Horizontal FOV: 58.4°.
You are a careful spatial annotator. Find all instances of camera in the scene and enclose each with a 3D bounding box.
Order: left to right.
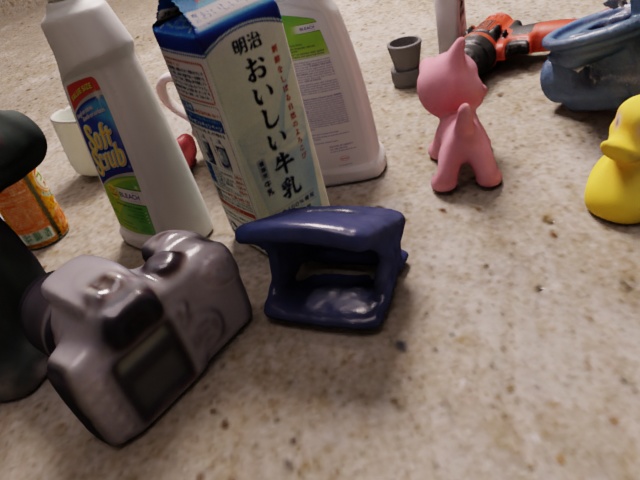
[{"bbox_3d":[-0.147,0.047,0.413,0.136,0.101,0.143,14,44,35],"label":"camera"}]

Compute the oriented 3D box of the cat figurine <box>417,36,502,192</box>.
[{"bbox_3d":[0.126,-0.125,0.535,0.067,0.118,0.128,-9,35,9],"label":"cat figurine"}]

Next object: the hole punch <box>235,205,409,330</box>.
[{"bbox_3d":[0.004,0.002,0.428,0.108,0.091,0.101,3,38,24],"label":"hole punch"}]

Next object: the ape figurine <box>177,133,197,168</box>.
[{"bbox_3d":[-0.189,-0.112,0.660,0.077,0.092,0.076,2,38,24],"label":"ape figurine"}]

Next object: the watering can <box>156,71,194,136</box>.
[{"bbox_3d":[-0.104,-0.194,0.651,0.173,0.194,0.100,-19,35,-6],"label":"watering can"}]

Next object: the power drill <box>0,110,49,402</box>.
[{"bbox_3d":[-0.262,0.013,0.409,0.075,0.209,0.230,-2,37,18],"label":"power drill"}]

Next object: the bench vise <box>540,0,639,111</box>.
[{"bbox_3d":[0.291,-0.205,0.495,0.206,0.220,0.122,19,47,39],"label":"bench vise"}]

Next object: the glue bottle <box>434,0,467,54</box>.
[{"bbox_3d":[0.169,-0.330,0.757,0.037,0.173,0.078,-1,37,20],"label":"glue bottle"}]

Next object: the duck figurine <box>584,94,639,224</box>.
[{"bbox_3d":[0.252,-0.072,0.442,0.105,0.086,0.077,-30,37,-20],"label":"duck figurine"}]
